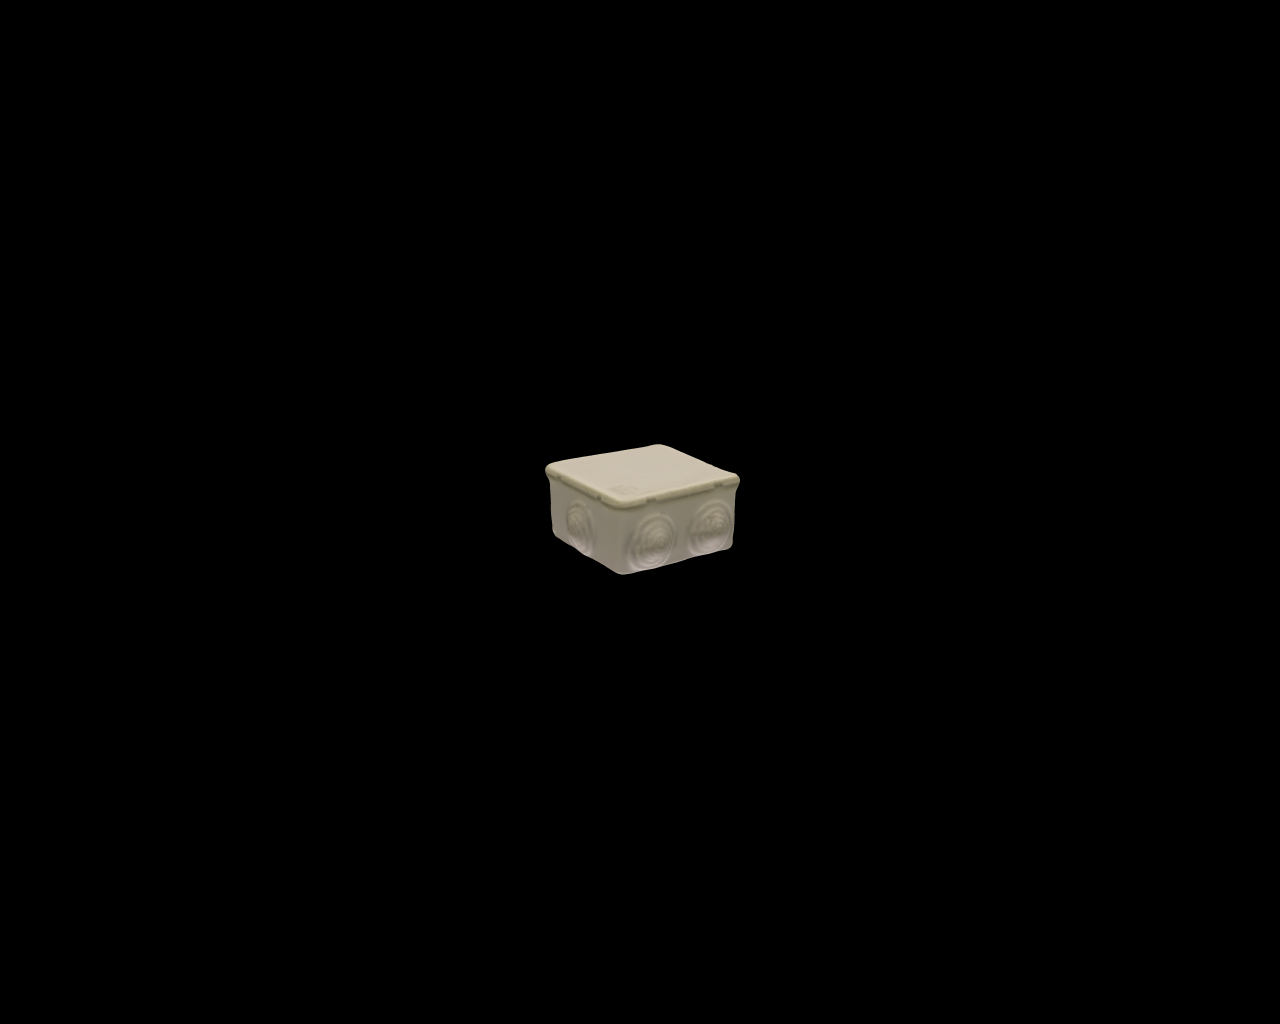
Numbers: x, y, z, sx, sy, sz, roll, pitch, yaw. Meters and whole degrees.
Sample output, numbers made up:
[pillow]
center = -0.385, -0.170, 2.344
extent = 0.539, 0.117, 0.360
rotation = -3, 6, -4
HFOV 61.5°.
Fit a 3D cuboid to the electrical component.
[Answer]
[electrical component]
center = 0.001, -0.003, 0.650
extent = 0.100, 0.048, 0.100
rotation = -12, 23, -31
